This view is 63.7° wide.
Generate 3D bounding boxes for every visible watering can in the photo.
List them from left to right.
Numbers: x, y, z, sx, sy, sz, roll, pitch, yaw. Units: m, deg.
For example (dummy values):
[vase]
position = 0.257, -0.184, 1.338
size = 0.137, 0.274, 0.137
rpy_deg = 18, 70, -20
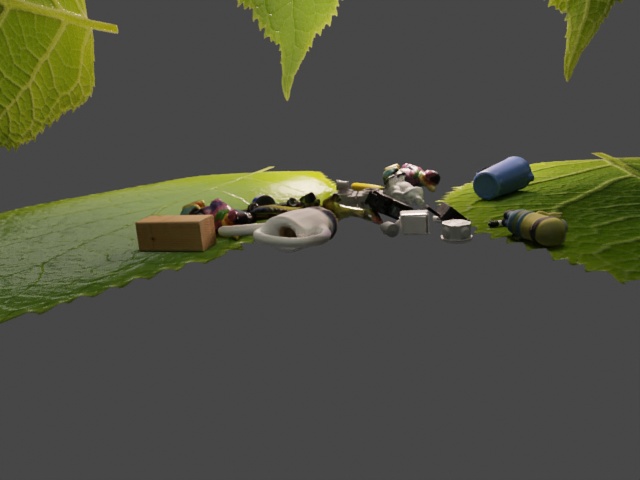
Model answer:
[watering can]
position = -0.101, -0.031, 1.421
size = 0.348, 0.103, 0.226
rpy_deg = 9, 19, 39

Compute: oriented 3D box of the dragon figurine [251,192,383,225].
[dragon figurine]
position = 0.005, -0.085, 1.680
size = 0.410, 0.122, 0.242
rpy_deg = 6, 0, 29

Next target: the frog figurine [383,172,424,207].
[frog figurine]
position = 0.311, -0.159, 1.864
size = 0.162, 0.121, 0.137
rpy_deg = 49, 23, 25
